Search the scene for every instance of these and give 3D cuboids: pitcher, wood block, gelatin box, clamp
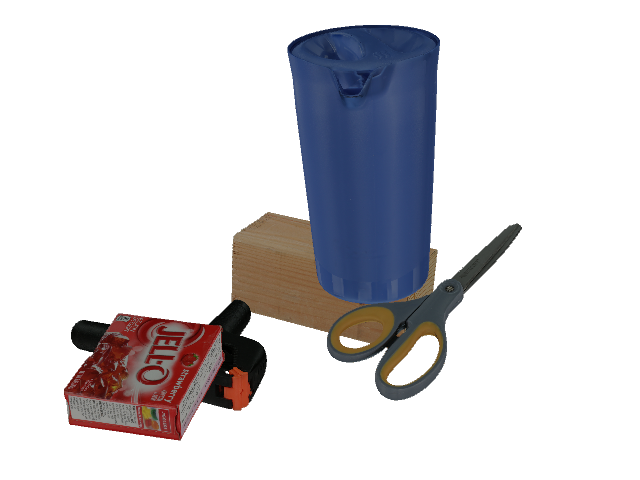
[{"bbox_3d":[0.046,-0.074,0.988,0.149,0.243,0.145,-20,31,-31],"label":"pitcher"},{"bbox_3d":[0.013,0.043,1.175,0.206,0.091,0.090,13,25,22],"label":"wood block"},{"bbox_3d":[-0.108,0.083,0.668,0.073,0.030,0.089,6,31,13],"label":"gelatin box"},{"bbox_3d":[-0.096,0.090,0.886,0.164,0.036,0.210,-10,16,-31],"label":"clamp"}]

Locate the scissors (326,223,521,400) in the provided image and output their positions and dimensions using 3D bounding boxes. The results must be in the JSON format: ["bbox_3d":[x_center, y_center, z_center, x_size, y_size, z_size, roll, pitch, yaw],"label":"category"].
[{"bbox_3d":[0.075,0.040,0.795,0.096,0.016,0.201,12,43,22],"label":"scissors"}]
